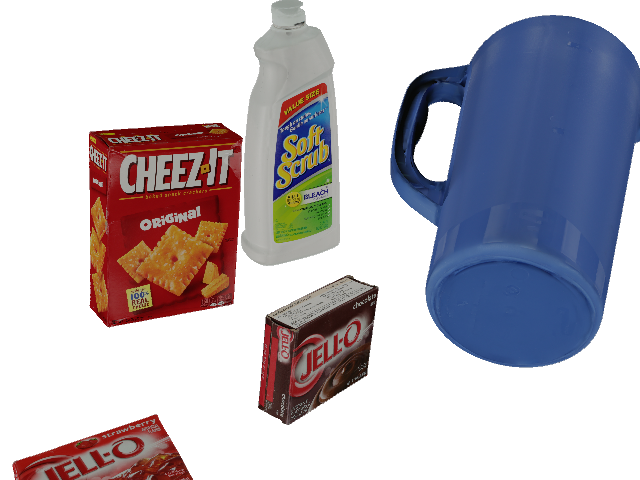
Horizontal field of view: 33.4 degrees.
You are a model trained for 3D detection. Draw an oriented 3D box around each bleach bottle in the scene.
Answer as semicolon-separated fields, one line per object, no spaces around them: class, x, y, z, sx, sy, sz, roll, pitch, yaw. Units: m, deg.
bleach bottle;-0.033;-0.105;1.032;0.102;0.251;0.068;-15;31;-21

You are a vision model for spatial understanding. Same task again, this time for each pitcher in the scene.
pitcher;0.135;-0.037;0.728;0.149;0.242;0.145;-26;-61;38

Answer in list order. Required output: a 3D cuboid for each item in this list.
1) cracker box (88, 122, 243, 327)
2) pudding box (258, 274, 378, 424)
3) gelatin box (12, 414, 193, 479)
cracker box;-0.177;-0.019;1.222;0.163;0.214;0.072;-8;25;-30
pudding box;-0.001;0.088;0.888;0.039;0.090;0.113;23;30;30
gelatin box;-0.121;0.139;0.599;0.089;0.030;0.073;-16;28;-20
